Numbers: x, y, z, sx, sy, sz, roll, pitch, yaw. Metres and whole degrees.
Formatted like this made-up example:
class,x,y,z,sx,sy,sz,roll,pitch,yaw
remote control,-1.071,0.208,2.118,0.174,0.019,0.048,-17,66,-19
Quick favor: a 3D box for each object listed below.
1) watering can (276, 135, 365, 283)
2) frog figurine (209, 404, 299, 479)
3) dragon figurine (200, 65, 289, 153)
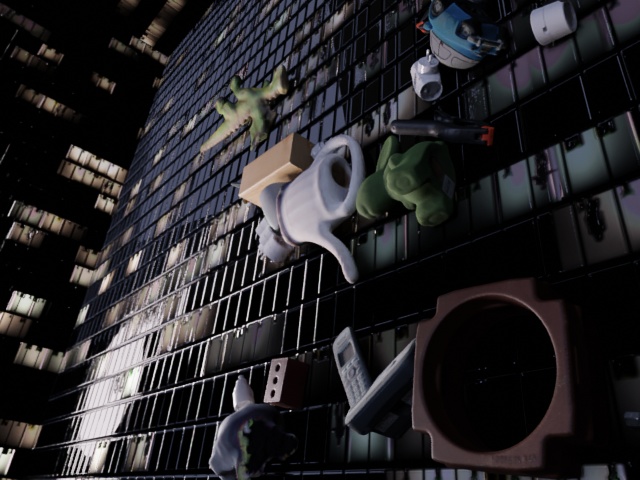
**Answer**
class,x,y,z,sx,sy,sz,roll,pitch,yaw
watering can,0.003,-0.050,1.003,0.221,0.103,0.356,-31,44,41
frog figurine,-0.132,0.350,0.893,0.140,0.122,0.157,-43,7,-36
dragon figurine,-0.225,-0.367,1.569,0.405,0.121,0.248,-51,42,20
